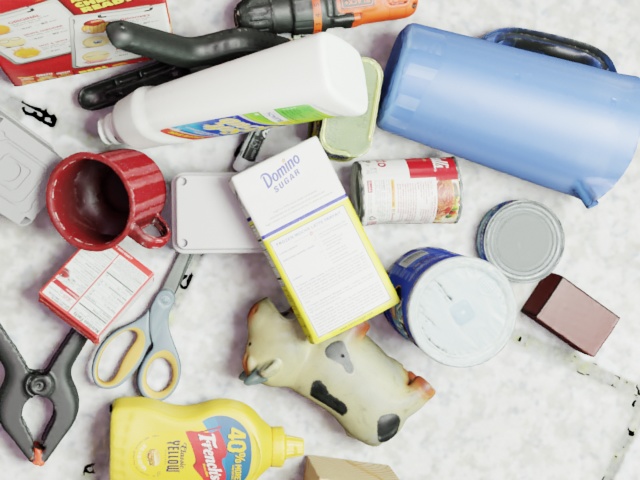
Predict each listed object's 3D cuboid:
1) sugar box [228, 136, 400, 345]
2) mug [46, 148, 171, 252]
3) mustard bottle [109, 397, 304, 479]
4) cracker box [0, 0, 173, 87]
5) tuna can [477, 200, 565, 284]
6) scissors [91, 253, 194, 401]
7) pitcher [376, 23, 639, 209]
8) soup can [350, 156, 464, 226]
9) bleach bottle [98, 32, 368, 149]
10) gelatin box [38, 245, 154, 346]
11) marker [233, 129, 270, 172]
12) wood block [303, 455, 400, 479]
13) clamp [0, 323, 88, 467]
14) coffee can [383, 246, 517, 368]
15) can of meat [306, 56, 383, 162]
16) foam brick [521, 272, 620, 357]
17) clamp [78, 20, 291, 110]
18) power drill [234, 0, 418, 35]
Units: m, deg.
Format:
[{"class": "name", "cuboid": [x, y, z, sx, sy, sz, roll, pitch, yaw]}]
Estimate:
[{"class": "sugar box", "cuboid": [-0.006, 0.001, 1.005, 0.093, 0.048, 0.176, -26, 89, -10]}, {"class": "mug", "cuboid": [-0.189, -0.035, 1.010, 0.117, 0.081, 0.093, 38, 111, 8]}, {"class": "mustard bottle", "cuboid": [-0.111, 0.206, 1.061, 0.191, 0.058, 0.096, 2, 102, -8]}, {"class": "cracker box", "cuboid": [-0.218, -0.212, 0.943, 0.164, 0.214, 0.072, -12, 81, -5]}, {"class": "tuna can", "cuboid": [0.206, 0.001, 1.100, 0.086, 0.034, 0.086, 0, 94, -7]}, {"class": "scissors", "cuboid": [-0.145, 0.078, 1.071, 0.096, 0.016, 0.201, 42, 84, -11]}, {"class": "pitcher", "cuboid": [0.184, -0.137, 1.050, 0.242, 0.149, 0.145, 16, 107, -5]}, {"class": "soup can", "cuboid": [0.085, -0.048, 1.065, 0.102, 0.068, 0.068, -3, 94, -6]}, {"class": "bleach bottle", "cuboid": [-0.090, -0.126, 0.987, 0.251, 0.102, 0.068, -11, 81, 23]}, {"class": "gelatin box", "cuboid": [-0.216, 0.046, 1.033, 0.073, 0.030, 0.089, 37, 67, 4]}, {"class": "marker", "cuboid": [-0.053, -0.120, 1.046, 0.020, 0.020, 0.121, 24, 112, -8]}, {"class": "wood block", "cuboid": [0.019, 0.332, 1.070, 0.090, 0.091, 0.206, 9, 92, -8]}, {"class": "clamp", "cuboid": [-0.286, 0.133, 1.044, 0.120, 0.039, 0.171, 9, 90, -10]}, {"class": "coffee can", "cuboid": [0.122, 0.062, 1.039, 0.102, 0.140, 0.103, 0, 94, -7]}, {"class": "can of meat", "cuboid": [0.024, -0.129, 1.044, 0.057, 0.084, 0.102, 8, 92, -8]}, {"class": "foam brick", "cuboid": [0.258, 0.077, 1.101, 0.078, 0.053, 0.051, 35, 89, -8]}, {"class": "clamp", "cuboid": [-0.118, -0.171, 1.000, 0.209, 0.165, 0.036, -11, 80, -17]}, {"class": "power drill", "cuboid": [-0.004, -0.297, 1.045, 0.184, 0.057, 0.188, -9, 98, -10]}]
